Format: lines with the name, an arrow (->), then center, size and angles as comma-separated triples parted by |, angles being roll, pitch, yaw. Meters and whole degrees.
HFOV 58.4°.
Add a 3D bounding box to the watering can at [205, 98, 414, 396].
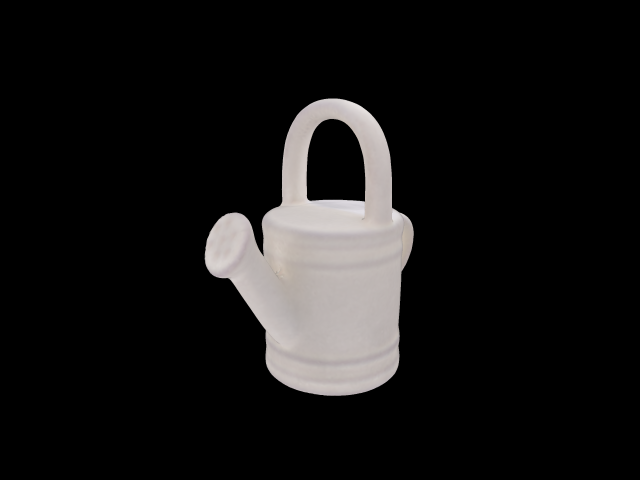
watering can -> 0.005, 0.002, 0.398 | 0.100, 0.194, 0.173 | 8, 18, 24
